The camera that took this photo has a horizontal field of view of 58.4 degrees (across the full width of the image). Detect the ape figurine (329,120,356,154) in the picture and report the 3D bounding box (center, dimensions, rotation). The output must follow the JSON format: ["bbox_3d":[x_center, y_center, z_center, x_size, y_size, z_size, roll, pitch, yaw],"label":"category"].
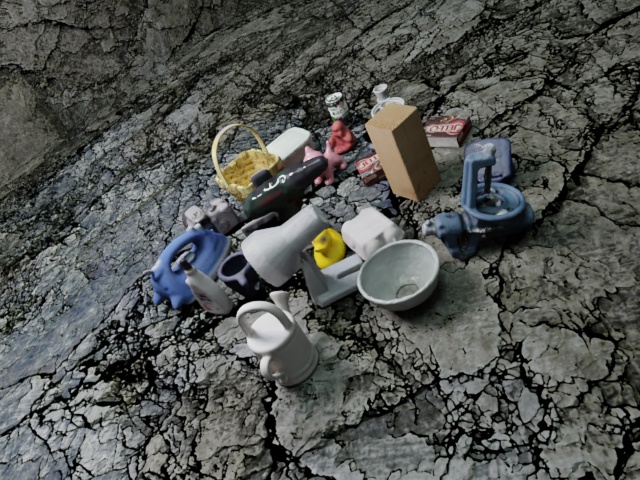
[{"bbox_3d":[0.059,-0.294,1.609,0.076,0.092,0.077,-43,39,-17],"label":"ape figurine"}]

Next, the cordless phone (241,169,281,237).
[{"bbox_3d":[-0.147,-0.084,1.424,0.147,0.185,0.094,-33,37,-4],"label":"cordless phone"}]

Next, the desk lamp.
[{"bbox_3d":[-0.030,0.035,1.186,0.203,0.214,0.117,-27,37,3],"label":"desk lamp"}]

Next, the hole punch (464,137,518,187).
[{"bbox_3d":[0.372,-0.162,1.255,0.108,0.091,0.101,-6,43,28],"label":"hole punch"}]

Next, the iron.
[{"bbox_3d":[-0.329,0.044,1.431,0.118,0.142,0.259,5,49,37],"label":"iron"}]

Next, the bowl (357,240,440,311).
[{"bbox_3d":[0.163,0.081,1.124,0.167,0.075,0.167,-18,39,15],"label":"bowl"}]

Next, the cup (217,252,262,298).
[{"bbox_3d":[-0.169,0.094,1.309,0.092,0.095,0.117,-33,37,-5],"label":"cup"}]

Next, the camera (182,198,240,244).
[{"bbox_3d":[-0.321,-0.061,1.581,0.143,0.101,0.136,-41,39,-15],"label":"camera"}]

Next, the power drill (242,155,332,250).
[{"bbox_3d":[-0.053,-0.078,1.336,0.229,0.209,0.075,-21,38,11],"label":"power drill"}]

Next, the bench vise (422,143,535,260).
[{"bbox_3d":[0.294,-0.067,1.089,0.207,0.220,0.121,-32,37,-4],"label":"bench vise"}]

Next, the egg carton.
[{"bbox_3d":[0.114,-0.009,1.263,0.107,0.070,0.150,-37,38,-9],"label":"egg carton"}]

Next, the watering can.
[{"bbox_3d":[-0.087,0.175,1.078,0.101,0.195,0.172,-26,37,5],"label":"watering can"}]

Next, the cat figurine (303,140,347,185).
[{"bbox_3d":[0.003,-0.211,1.529,0.067,0.118,0.128,9,51,39],"label":"cat figurine"}]

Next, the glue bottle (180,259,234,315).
[{"bbox_3d":[-0.267,0.103,1.296,0.077,0.174,0.037,-1,45,32],"label":"glue bottle"}]

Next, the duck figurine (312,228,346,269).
[{"bbox_3d":[0.012,0.005,1.301,0.077,0.086,0.104,-10,41,24],"label":"duck figurine"}]
